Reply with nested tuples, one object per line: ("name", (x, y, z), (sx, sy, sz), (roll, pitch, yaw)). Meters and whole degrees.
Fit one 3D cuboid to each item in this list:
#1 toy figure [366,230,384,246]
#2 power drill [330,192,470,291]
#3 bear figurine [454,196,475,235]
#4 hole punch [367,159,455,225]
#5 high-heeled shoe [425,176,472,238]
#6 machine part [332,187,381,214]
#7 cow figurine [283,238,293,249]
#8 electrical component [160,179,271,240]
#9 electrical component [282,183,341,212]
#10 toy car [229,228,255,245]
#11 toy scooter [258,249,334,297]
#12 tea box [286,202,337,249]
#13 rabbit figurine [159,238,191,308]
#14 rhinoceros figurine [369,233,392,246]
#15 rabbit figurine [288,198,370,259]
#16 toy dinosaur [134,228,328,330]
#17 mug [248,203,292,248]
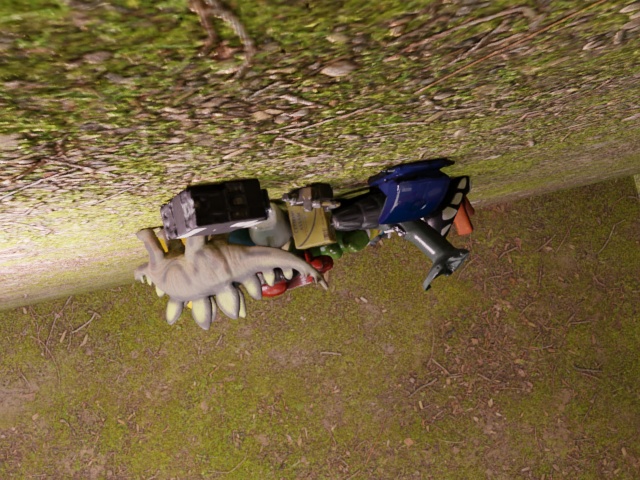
("toy figure", (0.123, -0.043, 1.354), (0.089, 0.082, 0.180), (13, -139, 45))
("power drill", (0.159, -0.007, 0.995), (0.232, 0.207, 0.085), (-24, 147, -32))
("bear figurine", (0.293, -0.068, 1.424), (0.196, 0.131, 0.120), (-21, -154, 27))
("hole punch", (0.156, -0.084, 0.927), (0.142, 0.092, 0.116), (-7, 172, -21))
("high-heeled shoe", (0.310, -0.070, 1.256), (0.086, 0.145, 0.248), (-14, 175, 41))
("machine part", (0.089, -0.084, 1.102), (0.139, 0.039, 0.084), (-17, 180, 20))
("cow figurine", (-0.156, 0.023, 1.298), (0.195, 0.127, 0.085), (-9, 179, -16))
("electrical component", (-0.139, -0.042, 0.746), (0.134, 0.058, 0.115), (-11, 179, -38))
("electrical component", (-0.010, -0.068, 0.905), (0.078, 0.045, 0.102), (-15, 177, 18))
("toy car", (-0.169, 0.019, 1.093), (0.109, 0.103, 0.161), (-14, 159, 40))
("toy scooter", (-0.055, 0.061, 1.037), (0.184, 0.075, 0.135), (-15, 177, -12))
("tea box", (-0.013, -0.034, 1.044), (0.068, 0.098, 0.169), (-13, 176, 6))
("rabbit figurine", (-0.280, 0.067, 1.184), (0.122, 0.173, 0.162), (-17, 172, 11))
("rhinoceros figurine", (0.134, -0.040, 1.471), (0.073, 0.112, 0.190), (-17, 167, 33))
("rabbit figurine", (-0.002, -0.004, 1.198), (0.170, 0.121, 0.159), (-27, -178, -16))
("toy dinosaur", (-0.187, 0.048, 0.932), (0.472, 0.198, 0.105), (-12, -179, 39))
("mug", (-0.098, -0.019, 0.990), (0.081, 0.109, 0.107), (-8, 164, 3))
